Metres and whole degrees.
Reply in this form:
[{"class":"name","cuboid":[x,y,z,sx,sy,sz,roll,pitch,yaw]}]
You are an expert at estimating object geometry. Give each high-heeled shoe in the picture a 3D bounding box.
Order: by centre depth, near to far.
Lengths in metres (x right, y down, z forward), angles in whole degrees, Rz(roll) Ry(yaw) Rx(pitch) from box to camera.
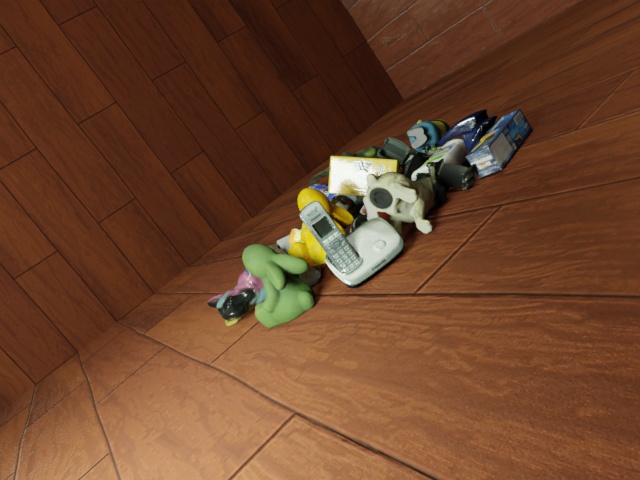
[{"class":"high-heeled shoe","cuboid":[0.232,-0.176,1.439,0.145,0.086,0.249,-21,11,46]}]

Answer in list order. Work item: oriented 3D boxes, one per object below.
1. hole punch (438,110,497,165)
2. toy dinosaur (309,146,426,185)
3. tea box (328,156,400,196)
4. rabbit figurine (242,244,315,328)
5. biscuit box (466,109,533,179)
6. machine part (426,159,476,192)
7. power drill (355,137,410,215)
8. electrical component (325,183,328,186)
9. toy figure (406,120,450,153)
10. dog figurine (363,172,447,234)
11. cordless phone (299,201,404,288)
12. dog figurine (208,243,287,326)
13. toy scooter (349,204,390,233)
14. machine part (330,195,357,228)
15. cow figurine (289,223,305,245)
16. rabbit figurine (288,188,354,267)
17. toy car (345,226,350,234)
[{"class":"hole punch","cuboid":[0.349,-0.254,1.262,0.142,0.092,0.115,-31,-29,-53]},{"class":"toy dinosaur","cuboid":[0.184,-0.245,1.687,0.472,0.105,0.198,-15,1,11]},{"class":"tea box","cuboid":[0.111,-0.158,1.345,0.170,0.098,0.068,5,10,16]},{"class":"rabbit figurine","cuboid":[-0.096,0.083,1.105,0.121,0.170,0.159,-42,13,-29]},{"class":"biscuit box","cuboid":[0.395,-0.213,1.176,0.063,0.059,0.203,-23,17,49]},{"class":"machine part","cuboid":[0.284,-0.136,1.175,0.039,0.084,0.139,-13,11,-24]},{"class":"power drill","cuboid":[0.169,-0.179,1.479,0.232,0.086,0.207,-57,-1,-45]},{"class":"electrical component","cuboid":[0.073,-0.134,1.637,0.058,0.115,0.134,-42,11,-23]},{"class":"toy figure","cuboid":[0.285,-0.271,1.398,0.089,0.082,0.180,7,15,23]},{"class":"dog figurine","cuboid":[0.177,-0.106,1.115,0.121,0.172,0.190,-14,29,34]},{"class":"cordless phone","cuboid":[0.058,-0.015,1.033,0.146,0.184,0.089,-37,7,-6]},{"class":"dog figurine","cuboid":[-0.173,0.119,1.355,0.219,0.108,0.191,-36,12,10]},{"class":"toy scooter","cuboid":[0.119,-0.037,1.190,0.184,0.075,0.135,-59,-12,-25]},{"class":"machine part","cuboid":[0.032,-0.050,1.412,0.079,0.079,0.243,-42,-3,-30]},{"class":"cow figurine","cuboid":[-0.003,-0.006,1.364,0.167,0.098,0.068,-4,69,52]},{"class":"rabbit figurine","cuboid":[0.009,-0.033,1.176,0.122,0.173,0.162,-20,-4,37]},{"class":"toy car","cuboid":[0.108,-0.036,1.297,0.202,0.056,0.074,-44,21,-32]}]
